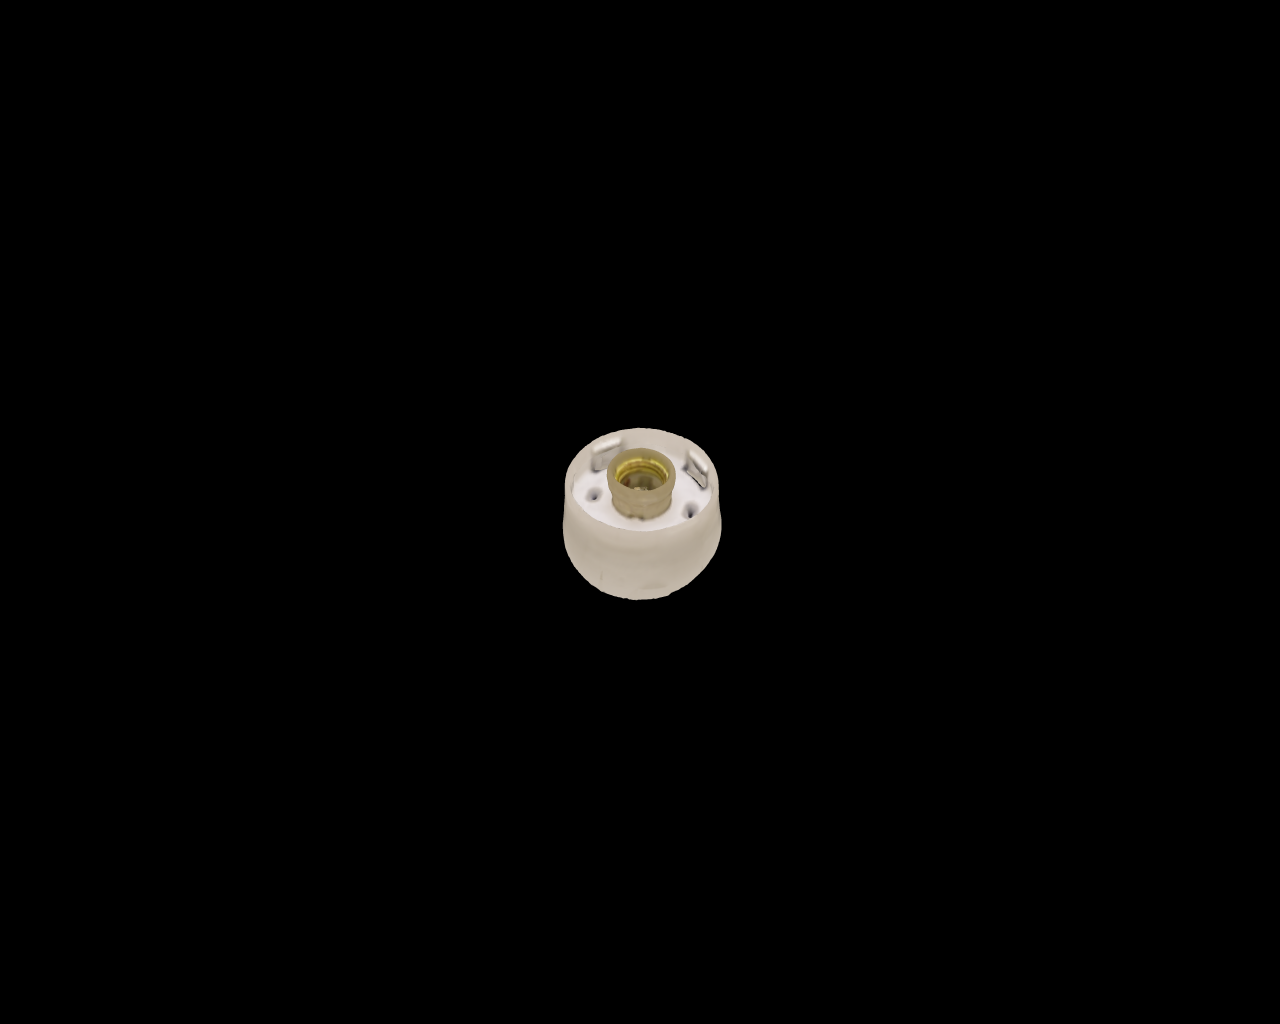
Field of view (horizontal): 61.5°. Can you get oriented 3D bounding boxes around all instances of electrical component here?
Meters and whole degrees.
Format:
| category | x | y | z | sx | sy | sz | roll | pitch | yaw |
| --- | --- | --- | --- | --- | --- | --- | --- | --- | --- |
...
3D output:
| category | x | y | z | sx | sy | sz | roll | pitch | yaw |
| --- | --- | --- | --- | --- | --- | --- | --- | --- | --- |
| electrical component | 0.001 | -0.003 | 0.650 | 0.099 | 0.099 | 0.064 | 0 | -44 | 0 |
